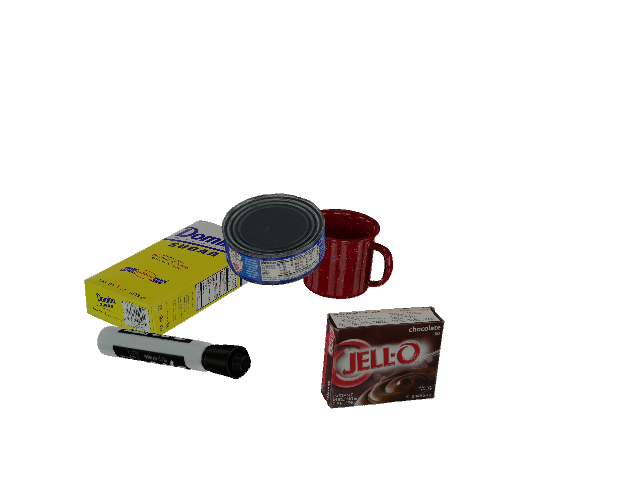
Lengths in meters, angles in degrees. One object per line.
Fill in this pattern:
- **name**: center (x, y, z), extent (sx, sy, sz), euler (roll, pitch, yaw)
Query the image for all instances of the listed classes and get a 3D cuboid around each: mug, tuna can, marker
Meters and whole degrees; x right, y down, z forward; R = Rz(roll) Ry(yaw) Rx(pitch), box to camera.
- **mug**: center (0.032, 0.020, 1.273), extent (0.117, 0.081, 0.093), euler (15, 27, 23)
- **tuna can**: center (-0.038, -0.001, 0.891), extent (0.086, 0.034, 0.086), euler (-2, 38, 2)
- **marker**: center (-0.088, 0.066, 0.635), extent (0.121, 0.020, 0.020), euler (4, 2, 40)

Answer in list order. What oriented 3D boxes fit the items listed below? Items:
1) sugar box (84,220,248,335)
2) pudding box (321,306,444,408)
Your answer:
- **sugar box**: center (-0.146, 0.036, 1.096), extent (0.093, 0.048, 0.175), euler (18, 34, 30)
- **pudding box**: center (0.060, 0.113, 1.047), extent (0.113, 0.090, 0.039), euler (-4, 28, -17)
